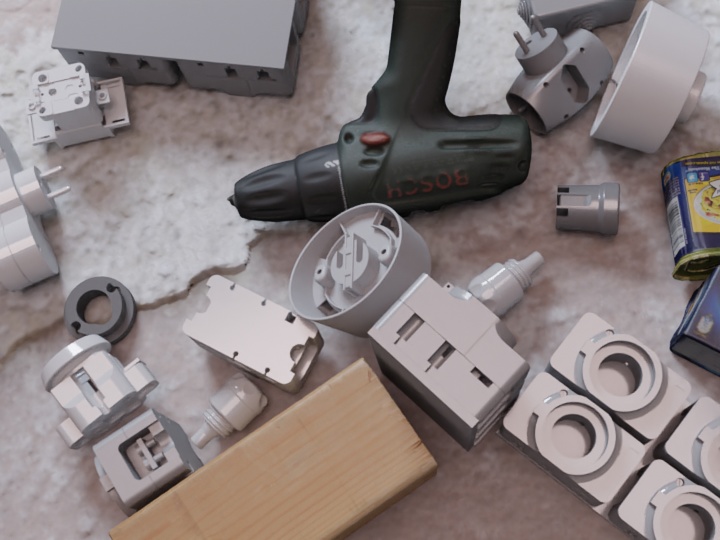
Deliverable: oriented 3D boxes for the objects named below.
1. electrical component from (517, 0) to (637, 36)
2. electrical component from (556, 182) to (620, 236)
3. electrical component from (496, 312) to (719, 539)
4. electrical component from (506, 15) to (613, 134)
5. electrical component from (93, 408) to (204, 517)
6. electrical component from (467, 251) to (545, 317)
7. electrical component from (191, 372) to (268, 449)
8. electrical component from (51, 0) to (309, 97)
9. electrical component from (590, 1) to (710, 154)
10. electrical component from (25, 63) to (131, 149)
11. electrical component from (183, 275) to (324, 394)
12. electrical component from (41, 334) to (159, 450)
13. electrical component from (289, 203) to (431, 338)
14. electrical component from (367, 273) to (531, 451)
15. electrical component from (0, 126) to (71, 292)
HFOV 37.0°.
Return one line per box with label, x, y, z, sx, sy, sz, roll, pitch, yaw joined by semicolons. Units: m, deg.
electrical component;0.171;-0.239;0.866;0.100;0.048;0.099;-13;74;0
electrical component;0.173;-0.047;0.817;0.046;0.040;0.040;2;74;11
electrical component;0.203;0.128;0.754;0.186;0.060;0.105;37;80;13
electrical component;0.146;-0.160;0.836;0.077;0.043;0.079;-44;118;-8
electrical component;-0.149;0.139;0.761;0.056;0.089;0.050;-33;75;-5
electrical component;0.112;0.008;0.808;0.061;0.035;0.035;-37;75;-9
electrical component;-0.100;0.107;0.796;0.061;0.035;0.035;-45;76;-6
electrical component;-0.141;-0.206;0.873;0.186;0.060;0.105;7;75;6
electrical component;0.223;-0.139;0.806;0.060;0.108;0.108;23;77;4
electrical component;-0.229;-0.131;0.858;0.081;0.063;0.042;-13;75;0
electrical component;-0.077;0.049;0.799;0.089;0.055;0.050;26;78;11
electrical component;-0.198;0.085;0.798;0.078;0.058;0.057;-39;78;-7
electrical component;0.000;0.000;0.776;0.099;0.064;0.099;-19;57;32
electrical component;0.063;0.064;0.735;0.089;0.150;0.061;42;82;14
electrical component;-0.264;-0.058;0.845;0.074;0.052;0.138;-24;74;-3
